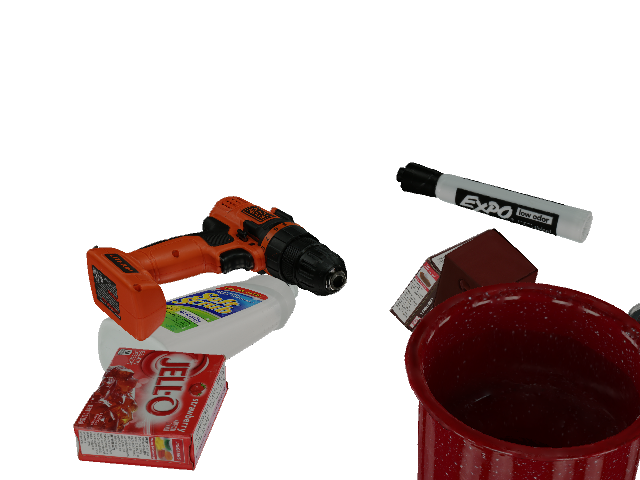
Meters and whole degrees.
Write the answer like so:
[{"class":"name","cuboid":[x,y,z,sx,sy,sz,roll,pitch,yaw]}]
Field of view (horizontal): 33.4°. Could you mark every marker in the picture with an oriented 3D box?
[{"class":"marker","cuboid":[0.101,-0.024,0.637,0.121,0.020,0.020,18,8,26]}]

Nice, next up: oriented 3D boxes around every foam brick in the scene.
[{"class":"foam brick","cuboid":[0.126,0.042,0.829,0.051,0.078,0.053,-25,52,-27]}]

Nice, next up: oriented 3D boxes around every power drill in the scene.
[{"class":"power drill","cuboid":[-0.093,0.025,0.931,0.187,0.057,0.185,-19,28,-32]}]

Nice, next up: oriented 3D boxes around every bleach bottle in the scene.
[{"class":"bleach bottle","cuboid":[-0.115,0.086,1.151,0.103,0.068,0.250,17,25,31]}]

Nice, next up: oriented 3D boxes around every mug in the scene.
[{"class":"mug","cuboid":[0.090,0.077,0.401,0.117,0.081,0.093,5,36,10]}]

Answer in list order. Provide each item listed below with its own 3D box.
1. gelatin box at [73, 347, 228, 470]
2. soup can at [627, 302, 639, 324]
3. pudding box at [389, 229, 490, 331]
[{"class":"gelatin box","cuboid":[-0.103,0.102,0.664,0.073,0.030,0.089,3,28,9]},{"class":"soup can","cuboid":[0.296,0.114,0.950,0.068,0.102,0.068,3,36,-2]},{"class":"pudding box","cuboid":[0.137,0.042,1.130,0.113,0.039,0.090,-24,-26,-44]}]
